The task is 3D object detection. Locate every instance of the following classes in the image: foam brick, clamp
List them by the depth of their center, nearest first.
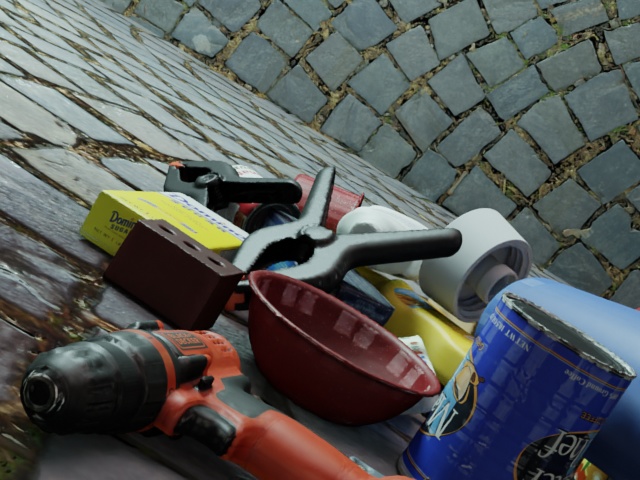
[{"bbox_3d":[-0.104,0.025,0.769,0.078,0.051,0.053,32,9,11],"label":"foam brick"},{"bbox_3d":[-0.006,0.001,0.913,0.209,0.036,0.165,-23,40,-31],"label":"clamp"},{"bbox_3d":[-0.096,-0.050,1.071,0.120,0.039,0.172,-18,30,-20],"label":"clamp"}]

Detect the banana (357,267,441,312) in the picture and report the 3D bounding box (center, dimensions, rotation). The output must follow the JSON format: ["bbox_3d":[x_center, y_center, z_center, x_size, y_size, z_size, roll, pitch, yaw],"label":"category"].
[{"bbox_3d":[0.046,0.048,1.154,0.197,0.037,0.070,28,3,-20],"label":"banana"}]

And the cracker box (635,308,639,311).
[{"bbox_3d":[0.357,0.182,0.993,0.213,0.072,0.164,55,11,-24],"label":"cracker box"}]

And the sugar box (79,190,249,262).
[{"bbox_3d":[-0.119,-0.003,0.891,0.093,0.048,0.176,32,11,9],"label":"sugar box"}]

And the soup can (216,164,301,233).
[{"bbox_3d":[-0.071,-0.031,1.124,0.068,0.068,0.102,23,11,-37],"label":"soup can"}]

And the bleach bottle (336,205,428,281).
[{"bbox_3d":[0.060,-0.001,1.090,0.103,0.068,0.250,25,3,13],"label":"bleach bottle"}]

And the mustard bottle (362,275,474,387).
[{"bbox_3d":[0.099,0.089,1.047,0.192,0.058,0.096,38,11,38],"label":"mustard bottle"}]

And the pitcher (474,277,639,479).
[{"bbox_3d":[0.233,0.120,0.832,0.144,0.149,0.243,2,13,-27],"label":"pitcher"}]

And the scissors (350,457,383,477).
[{"bbox_3d":[0.029,0.151,0.634,0.201,0.016,0.096,29,9,-6],"label":"scissors"}]

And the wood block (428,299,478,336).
[{"bbox_3d":[0.185,0.096,1.183,0.090,0.090,0.206,29,10,-9],"label":"wood block"}]

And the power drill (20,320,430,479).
[{"bbox_3d":[-0.038,0.105,0.532,0.188,0.057,0.184,34,9,17],"label":"power drill"}]

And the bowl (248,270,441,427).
[{"bbox_3d":[0.006,0.087,0.774,0.162,0.055,0.162,29,9,-6],"label":"bowl"}]

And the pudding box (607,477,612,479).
[{"bbox_3d":[0.286,0.246,0.867,0.090,0.039,0.114,25,9,-27],"label":"pudding box"}]

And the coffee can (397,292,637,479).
[{"bbox_3d":[0.131,0.121,0.721,0.102,0.140,0.103,30,9,-6],"label":"coffee can"}]

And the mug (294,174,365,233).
[{"bbox_3d":[-0.006,-0.018,1.228,0.081,0.093,0.117,22,48,4],"label":"mug"}]
